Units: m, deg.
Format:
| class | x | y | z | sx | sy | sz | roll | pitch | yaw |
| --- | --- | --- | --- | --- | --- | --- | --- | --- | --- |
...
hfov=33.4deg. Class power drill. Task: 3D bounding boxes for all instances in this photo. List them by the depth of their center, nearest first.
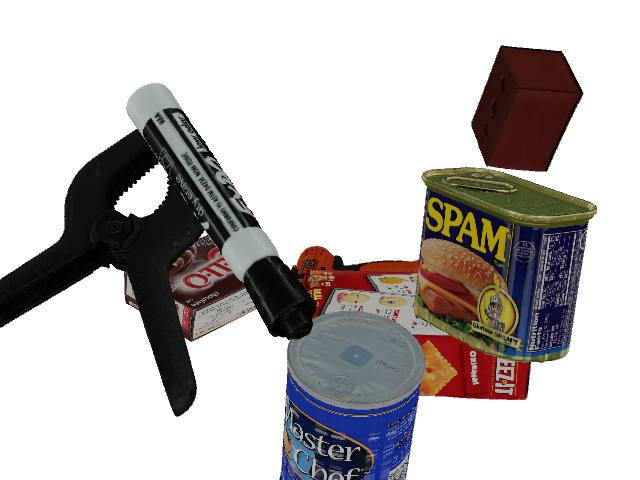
| class | x | y | z | sx | sy | sz | roll | pitch | yaw |
| --- | --- | --- | --- | --- | --- | --- | --- | --- | --- |
| power drill | 0.051 | 0.060 | 1.228 | 0.188 | 0.057 | 0.184 | 0 | 28 | 8 |

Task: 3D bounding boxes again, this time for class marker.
| class | x | y | z | sx | sy | sz | roll | pitch | yaw |
| --- | --- | --- | --- | --- | --- | --- | --- | --- | --- |
| marker | -0.036 | -0.012 | 0.384 | 0.020 | 0.020 | 0.121 | 0 | 44 | -45 |

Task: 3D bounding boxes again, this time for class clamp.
| class | x | y | z | sx | sy | sz | roll | pitch | yaw |
| --- | --- | --- | --- | --- | --- | --- | --- | --- | --- |
| clamp | -0.118 | 0.008 | 0.668 | 0.165 | 0.209 | 0.036 | 19 | -31 | 14 |

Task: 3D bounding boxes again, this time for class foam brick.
| class | x | y | z | sx | sy | sz | roll | pitch | yaw |
| --- | --- | --- | --- | --- | --- | --- | --- | --- | --- |
| foam brick | 0.151 | -0.098 | 0.794 | 0.051 | 0.053 | 0.078 | 2 | -45 | -14 |

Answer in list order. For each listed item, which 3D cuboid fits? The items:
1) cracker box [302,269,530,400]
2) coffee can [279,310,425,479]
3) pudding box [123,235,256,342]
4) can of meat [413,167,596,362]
| class | x | y | z | sx | sy | sz | roll | pitch | yaw |
| --- | --- | --- | --- | --- | --- | --- | --- | --- | --- |
| cracker box | 0.084 | 0.089 | 1.025 | 0.213 | 0.072 | 0.164 | 2 | 19 | 3 |
| coffee can | 0.022 | 0.140 | 0.825 | 0.103 | 0.140 | 0.103 | 3 | 35 | -2 |
| pudding box | -0.108 | 0.041 | 0.970 | 0.090 | 0.039 | 0.113 | 25 | 34 | 32 |
| can of meat | 0.098 | 0.012 | 0.591 | 0.057 | 0.084 | 0.102 | -7 | 20 | -32 |
